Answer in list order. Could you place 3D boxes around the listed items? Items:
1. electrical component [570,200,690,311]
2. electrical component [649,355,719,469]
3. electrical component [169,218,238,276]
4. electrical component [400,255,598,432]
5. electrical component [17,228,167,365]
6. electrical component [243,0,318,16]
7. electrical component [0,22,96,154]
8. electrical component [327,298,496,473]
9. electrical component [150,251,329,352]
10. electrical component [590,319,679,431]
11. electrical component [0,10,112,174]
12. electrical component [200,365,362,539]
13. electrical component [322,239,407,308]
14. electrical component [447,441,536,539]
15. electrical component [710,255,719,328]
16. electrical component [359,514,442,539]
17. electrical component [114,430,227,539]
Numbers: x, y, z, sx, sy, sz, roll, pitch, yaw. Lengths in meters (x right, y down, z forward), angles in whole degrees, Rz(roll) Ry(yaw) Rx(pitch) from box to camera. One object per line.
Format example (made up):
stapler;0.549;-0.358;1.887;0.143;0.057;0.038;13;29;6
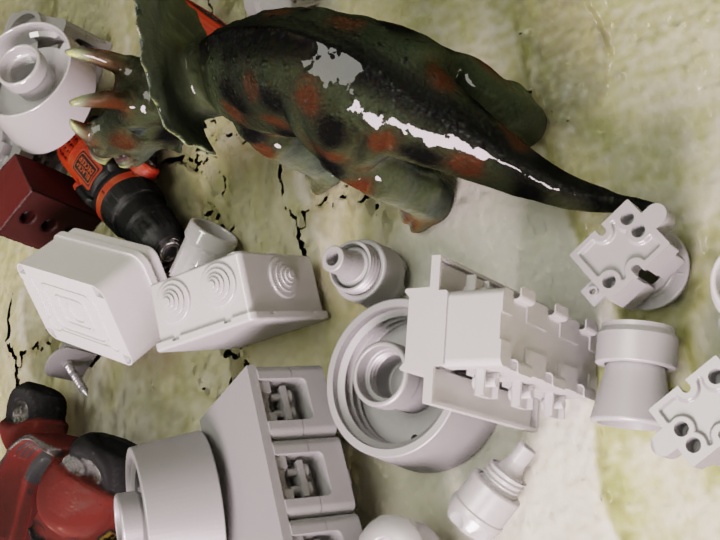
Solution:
electrical component;0.155;-0.004;0.602;0.066;0.055;0.048;-46;55;16
electrical component;0.187;0.076;0.555;0.066;0.055;0.048;-44;55;18
electrical component;-0.120;-0.011;0.818;0.040;0.040;0.046;38;105;37
electrical component;0.083;0.044;0.598;0.063;0.121;0.078;-5;73;35
electrical component;-0.201;0.018;0.836;0.113;0.078;0.057;13;42;38
electrical component;-0.061;-0.211;0.836;0.046;0.040;0.040;12;83;33
electrical component;-0.269;-0.153;0.896;0.099;0.064;0.099;-6;67;15
electrical component;0.029;0.069;0.669;0.108;0.060;0.108;-12;70;33
electrical component;-0.085;0.022;0.744;0.100;0.100;0.048;-19;78;31
electrical component;0.152;0.058;0.593;0.045;0.045;0.055;-2;74;36
electrical component;-0.300;-0.152;0.978;0.089;0.062;0.150;16;86;38
electrical component;-0.047;0.146;0.689;0.089;0.062;0.150;-48;49;48
electrical component;0.000;0.000;0.711;0.043;0.062;0.043;-12;69;33
electrical component;0.080;0.128;0.631;0.035;0.035;0.061;42;100;37
electrical component;0.211;0.010;0.557;0.066;0.055;0.048;-35;58;23
electrical component;0.031;0.170;0.636;0.048;0.062;0.048;-12;69;33
electrical component;-0.130;0.164;0.714;0.108;0.060;0.108;175;90;-70
